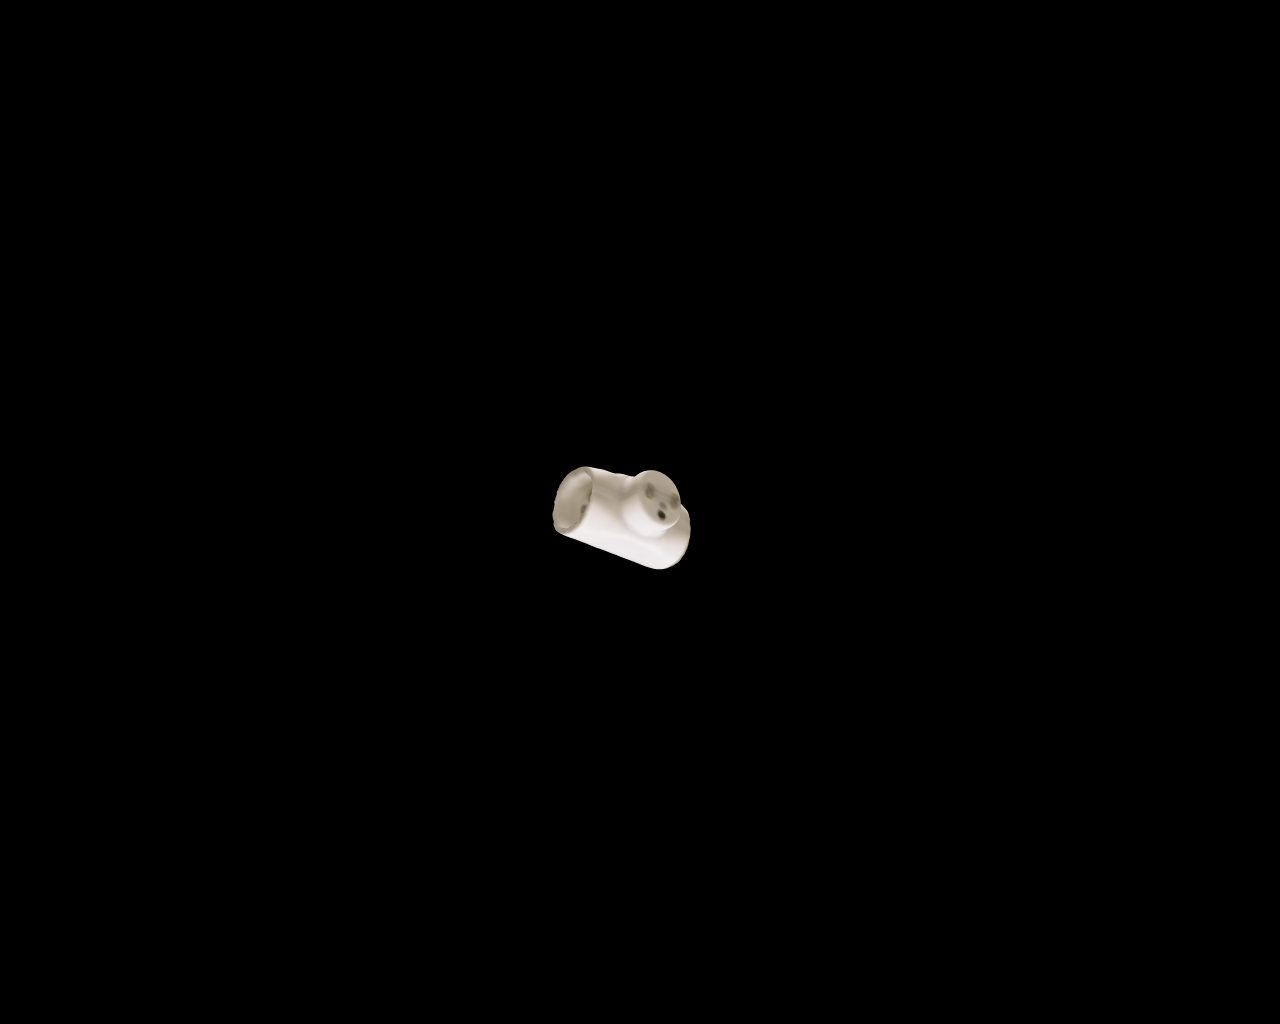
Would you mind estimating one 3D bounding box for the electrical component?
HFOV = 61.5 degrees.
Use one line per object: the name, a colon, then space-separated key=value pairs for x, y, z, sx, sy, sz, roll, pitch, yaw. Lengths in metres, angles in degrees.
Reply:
electrical component: x=0.001 y=-0.003 z=0.650 sx=0.077 sy=0.044 sz=0.079 roll=22 pitch=-36 yaw=-34
